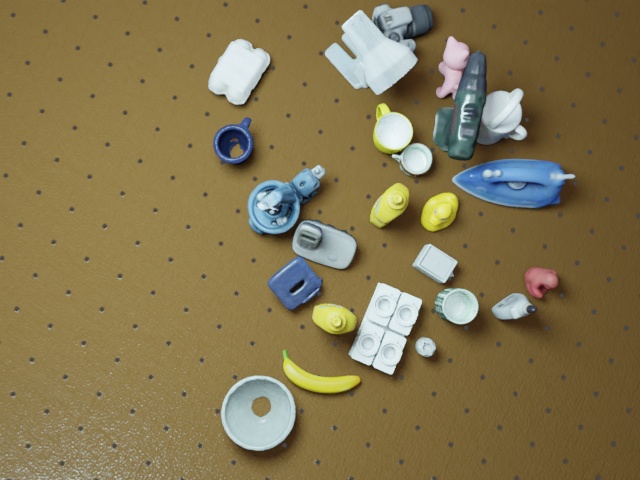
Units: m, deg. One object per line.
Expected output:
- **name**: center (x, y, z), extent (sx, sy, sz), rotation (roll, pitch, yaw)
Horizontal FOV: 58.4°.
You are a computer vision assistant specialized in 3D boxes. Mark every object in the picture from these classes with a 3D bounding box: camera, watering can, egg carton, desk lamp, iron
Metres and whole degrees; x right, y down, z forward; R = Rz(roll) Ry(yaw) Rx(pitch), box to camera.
- **camera**: center (0.207, -0.507, 1.377), extent (0.137, 0.100, 0.143), rotation (-18, 87, -3)
- **watering can**: center (0.405, -0.294, 1.323), extent (0.173, 0.194, 0.101), rotation (17, 86, -1)
- **egg carton**: center (-0.194, -0.403, 1.371), extent (0.107, 0.069, 0.150), rotation (30, 86, 0)
- **desk lamp**: center (0.112, -0.421, 1.311), extent (0.118, 0.213, 0.203), rotation (-44, 88, -4)
- **iron**: center (0.453, -0.143, 1.341), extent (0.258, 0.141, 0.119), rotation (2, 86, -2)

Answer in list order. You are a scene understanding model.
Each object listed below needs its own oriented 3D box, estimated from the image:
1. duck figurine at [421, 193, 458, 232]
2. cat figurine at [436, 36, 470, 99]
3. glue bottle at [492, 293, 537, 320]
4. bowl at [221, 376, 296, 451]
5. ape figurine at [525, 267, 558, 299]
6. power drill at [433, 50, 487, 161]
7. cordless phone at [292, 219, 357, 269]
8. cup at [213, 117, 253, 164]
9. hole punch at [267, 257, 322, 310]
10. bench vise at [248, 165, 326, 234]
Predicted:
- **duck figurine**: center (0.290, -0.070, 1.358), extent (0.077, 0.086, 0.104), rotation (42, 86, 1)
- **cat figurine**: center (0.324, -0.412, 1.367), extent (0.067, 0.117, 0.128), rotation (2, 86, -2)
- **glue bottle**: center (0.453, 0.155, 1.305), extent (0.078, 0.173, 0.037), rotation (-32, 87, -4)
- **bowl**: center (-0.139, 0.391, 1.315), extent (0.167, 0.074, 0.167), rotation (0, 86, -2)
- **ape figurine**: center (0.530, 0.097, 1.352), extent (0.078, 0.092, 0.076), rotation (-34, 88, -4)
- **power drill**: center (0.322, -0.288, 1.313), extent (0.075, 0.208, 0.230), rotation (7, 86, -1)
- **cordless phone**: center (0.012, 0.005, 1.292), extent (0.147, 0.185, 0.094), rotation (17, 86, -1)
- **cup**: center (-0.193, -0.228, 1.346), extent (0.091, 0.095, 0.118), rotation (28, 86, 0)
- **hole punch**: center (-0.055, 0.101, 1.330), extent (0.109, 0.091, 0.101), rotation (-40, 88, -4)
- **bench vise**: center (-0.084, -0.106, 1.279), extent (0.121, 0.219, 0.207), rotation (33, 86, 1)
